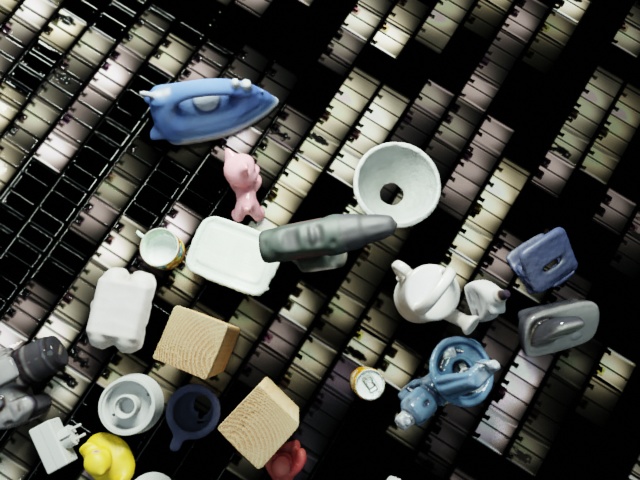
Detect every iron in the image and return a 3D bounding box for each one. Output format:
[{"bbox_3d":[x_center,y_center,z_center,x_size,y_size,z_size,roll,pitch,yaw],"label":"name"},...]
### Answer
[{"bbox_3d":[-0.208,-0.268,1.083,0.258,0.141,0.118,-12,81,-4],"label":"iron"}]

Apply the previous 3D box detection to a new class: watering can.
[{"bbox_3d":[0.202,0.097,1.011,0.173,0.194,0.101,19,80,1],"label":"watering can"}]

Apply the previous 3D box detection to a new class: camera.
[{"bbox_3d":[-0.515,0.239,1.001,0.137,0.101,0.143,-27,82,-7],"label":"camera"}]

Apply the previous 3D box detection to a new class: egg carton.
[{"bbox_3d":[-0.361,0.127,1.044,0.107,0.069,0.150,9,80,-1],"label":"egg carton"}]

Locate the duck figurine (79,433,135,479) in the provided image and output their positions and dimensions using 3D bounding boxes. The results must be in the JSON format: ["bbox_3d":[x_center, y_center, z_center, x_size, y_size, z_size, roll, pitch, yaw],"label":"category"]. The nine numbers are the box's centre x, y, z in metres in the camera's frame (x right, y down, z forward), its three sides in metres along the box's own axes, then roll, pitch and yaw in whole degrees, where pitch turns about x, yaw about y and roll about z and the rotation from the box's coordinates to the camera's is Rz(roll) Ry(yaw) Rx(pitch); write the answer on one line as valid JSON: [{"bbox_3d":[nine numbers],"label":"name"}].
[{"bbox_3d":[-0.373,0.386,0.990,0.077,0.086,0.104,-43,84,-9],"label":"duck figurine"}]

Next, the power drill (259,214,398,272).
[{"bbox_3d":[0.009,0.004,1.012,0.229,0.208,0.075,-9,80,-4],"label":"power drill"}]

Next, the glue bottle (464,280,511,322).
[{"bbox_3d":[0.306,0.105,1.025,0.037,0.173,0.078,-13,81,-4],"label":"glue bottle"}]

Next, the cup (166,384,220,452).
[{"bbox_3d":[-0.221,0.310,1.005,0.091,0.095,0.118,26,80,2],"label":"cup"}]

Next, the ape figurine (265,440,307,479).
[{"bbox_3d":[-0.064,0.390,1.000,0.078,0.092,0.076,19,80,1],"label":"ape figurine"}]

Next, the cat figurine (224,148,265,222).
[{"bbox_3d":[-0.143,-0.105,1.070,0.067,0.117,0.128,-8,80,-4],"label":"cat figurine"}]

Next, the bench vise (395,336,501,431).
[{"bbox_3d":[0.227,0.255,0.972,0.121,0.219,0.207,32,80,4],"label":"bench vise"}]

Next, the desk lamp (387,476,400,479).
[{"bbox_3d":[0.093,0.481,0.929,0.203,0.213,0.118,-44,84,-9],"label":"desk lamp"}]

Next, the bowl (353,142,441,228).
[{"bbox_3d":[0.143,-0.099,1.103,0.167,0.074,0.167,0,80,-2],"label":"bowl"}]

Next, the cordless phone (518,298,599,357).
[{"bbox_3d":[0.443,0.153,1.017,0.147,0.185,0.094,-17,81,-5],"label":"cordless phone"}]

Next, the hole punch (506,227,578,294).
[{"bbox_3d":[0.429,0.040,1.084,0.109,0.091,0.101,-32,83,-7],"label":"hole punch"}]
